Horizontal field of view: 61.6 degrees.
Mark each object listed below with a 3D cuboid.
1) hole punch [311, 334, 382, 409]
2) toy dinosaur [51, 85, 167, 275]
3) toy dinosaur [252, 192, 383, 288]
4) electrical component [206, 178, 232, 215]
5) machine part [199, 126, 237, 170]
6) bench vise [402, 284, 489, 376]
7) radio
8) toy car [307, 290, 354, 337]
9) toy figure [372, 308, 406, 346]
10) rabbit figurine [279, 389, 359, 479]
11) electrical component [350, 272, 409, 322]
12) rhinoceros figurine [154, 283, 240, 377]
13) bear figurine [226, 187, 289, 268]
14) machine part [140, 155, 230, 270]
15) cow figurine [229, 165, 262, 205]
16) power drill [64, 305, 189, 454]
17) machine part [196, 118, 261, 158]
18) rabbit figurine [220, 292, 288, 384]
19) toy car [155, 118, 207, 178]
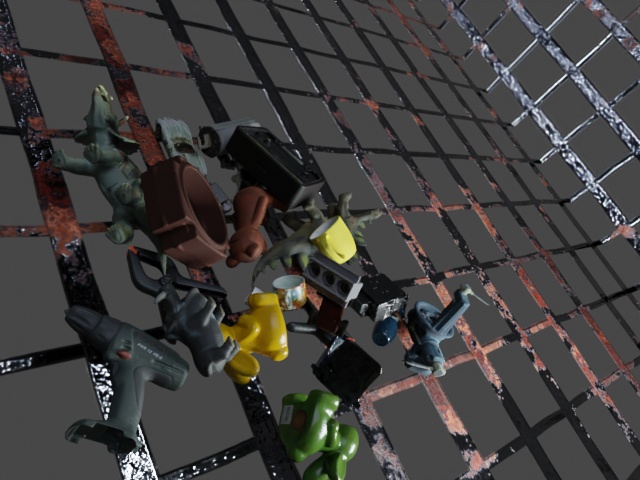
[{"bbox_3d":[0.055,0.276,1.161,0.142,0.116,0.092,43,-3,-11],"label":"hole punch"},{"bbox_3d":[-0.396,-0.107,1.100,0.404,0.131,0.192,60,18,0],"label":"toy dinosaur"},{"bbox_3d":[-0.003,-0.004,1.352,0.471,0.105,0.198,-18,72,-36],"label":"toy dinosaur"},{"bbox_3d":[-0.251,-0.097,1.241,0.045,0.078,0.102,-37,93,-43],"label":"electrical component"},{"bbox_3d":[-0.262,-0.241,1.395,0.084,0.039,0.139,-3,55,-52],"label":"machine part"},{"bbox_3d":[0.291,0.210,1.315,0.129,0.240,0.224,32,24,-10],"label":"bench vise"},{"bbox_3d":[-0.104,-0.178,1.284,0.230,0.073,0.131,44,27,14],"label":"radio"},{"bbox_3d":[0.026,0.156,1.210,0.089,0.053,0.202,22,25,0],"label":"toy car"},{"bbox_3d":[0.174,0.206,1.346,0.058,0.064,0.154,13,28,21],"label":"toy figure"},{"bbox_3d":[0.016,0.378,1.018,0.170,0.121,0.159,36,41,-33],"label":"rabbit figurine"},{"bbox_3d":[0.135,0.141,1.330,0.134,0.058,0.115,-15,37,-34],"label":"electrical component"},{"bbox_3d":[-0.227,0.156,0.976,0.112,0.073,0.190,-35,75,-5],"label":"rhinoceros figurine"},{"bbox_3d":[-0.145,-0.023,1.235,0.132,0.120,0.196,22,49,-39],"label":"bear figurine"},{"bbox_3d":[-0.267,-0.055,1.093,0.201,0.087,0.201,47,23,-64],"label":"machine part"},{"bbox_3d":[-0.178,-0.166,1.350,0.068,0.098,0.167,17,46,-21],"label":"cow figurine"},{"bbox_3d":[-0.341,0.230,0.882,0.232,0.086,0.207,29,34,-21],"label":"power drill"},{"bbox_3d":[-0.224,-0.259,1.353,0.079,0.079,0.243,48,35,6],"label":"machine part"},{"bbox_3d":[-0.158,0.197,1.054,0.173,0.122,0.162,-3,66,-25],"label":"rabbit figurine"},{"bbox_3d":[-0.336,-0.220,1.296,0.073,0.056,0.202,-7,61,-43],"label":"toy car"}]
